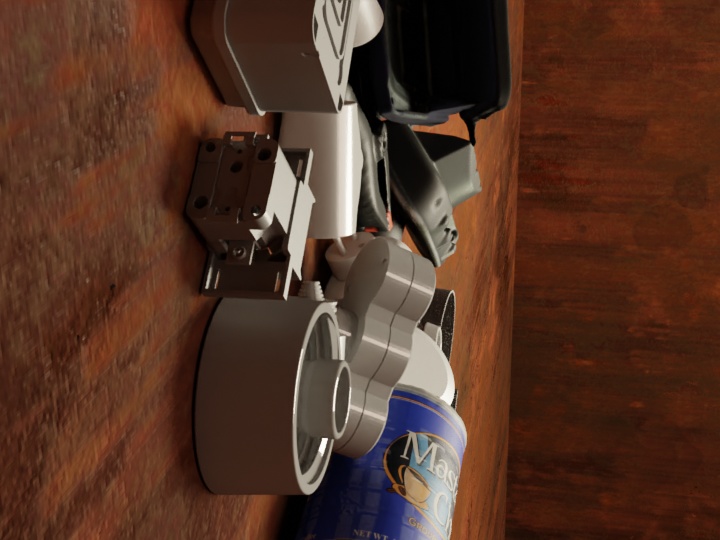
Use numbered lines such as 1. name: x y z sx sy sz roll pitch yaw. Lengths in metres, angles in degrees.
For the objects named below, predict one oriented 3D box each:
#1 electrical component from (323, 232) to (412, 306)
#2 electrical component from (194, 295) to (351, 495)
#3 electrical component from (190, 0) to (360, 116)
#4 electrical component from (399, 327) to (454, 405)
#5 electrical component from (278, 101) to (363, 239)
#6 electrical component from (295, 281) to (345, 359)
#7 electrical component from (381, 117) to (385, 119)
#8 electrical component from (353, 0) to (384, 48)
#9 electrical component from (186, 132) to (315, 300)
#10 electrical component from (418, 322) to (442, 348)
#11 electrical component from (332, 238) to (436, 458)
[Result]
1. electrical component: 0.000 0.000 0.754 0.077 0.043 0.079 -55 130 -45
2. electrical component: -0.038 0.064 0.555 0.108 0.060 0.108 4 90 -78
3. electrical component: -0.036 -0.138 0.517 0.078 0.057 0.113 68 27 -65
4. electrical component: 0.027 0.083 0.807 0.051 0.080 0.080 -43 -158 41
5. electrical component: -0.020 -0.064 0.649 0.079 0.043 0.077 -48 140 -72
6. electrical component: -0.030 0.047 0.631 0.043 0.043 0.081 -9 102 -78
7. electrical component: 0.035 -0.163 0.821 0.099 0.064 0.099 -4 90 -71
8. electrical component: -0.011 -0.171 0.659 0.055 0.045 0.045 74 22 -57
9. electrical component: -0.052 -0.029 0.511 0.063 0.042 0.081 63 32 -61
10. electrical component: 0.043 0.070 0.962 0.048 0.055 0.066 -61 152 -65
11. electrical component: -0.010 0.044 0.683 0.052 0.074 0.138 9 -103 63
